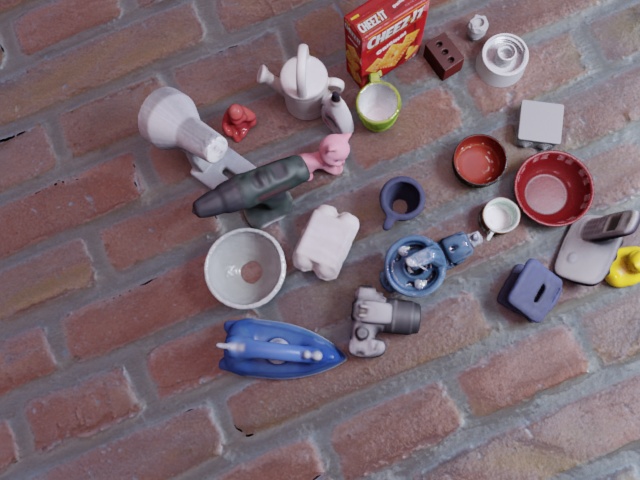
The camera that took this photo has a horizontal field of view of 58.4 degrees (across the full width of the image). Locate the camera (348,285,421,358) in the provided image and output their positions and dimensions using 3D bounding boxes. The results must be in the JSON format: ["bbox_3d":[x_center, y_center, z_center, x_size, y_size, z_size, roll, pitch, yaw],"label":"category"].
[{"bbox_3d":[0.129,0.166,1.135,0.136,0.101,0.143,5,80,4],"label":"camera"}]

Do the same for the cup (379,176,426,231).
[{"bbox_3d":[0.160,-0.064,1.177,0.091,0.095,0.118,28,82,8],"label":"cup"}]

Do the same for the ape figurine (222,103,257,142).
[{"bbox_3d":[-0.177,-0.263,1.231,0.078,0.092,0.076,-11,79,1],"label":"ape figurine"}]

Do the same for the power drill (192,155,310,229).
[{"bbox_3d":[-0.125,-0.085,1.138,0.229,0.208,0.075,-28,79,-2],"label":"power drill"}]

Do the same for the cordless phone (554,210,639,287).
[{"bbox_3d":[0.537,0.012,1.099,0.094,0.185,0.148,23,82,7],"label":"cordless phone"}]

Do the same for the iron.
[{"bbox_3d":[-0.074,0.217,1.115,0.258,0.141,0.119,4,80,4],"label":"iron"}]

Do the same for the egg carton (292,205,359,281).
[{"bbox_3d":[0.011,0.004,1.185,0.107,0.069,0.150,22,82,7],"label":"egg carton"}]

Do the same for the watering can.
[{"bbox_3d":[-0.040,-0.329,1.184,0.173,0.194,0.101,-16,79,0],"label":"watering can"}]

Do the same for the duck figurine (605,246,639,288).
[{"bbox_3d":[0.621,0.049,1.138,0.104,0.086,0.077,-34,80,-3],"label":"duck figurine"}]

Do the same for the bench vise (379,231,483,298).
[{"bbox_3d":[0.210,0.023,1.096,0.207,0.220,0.121,-42,80,-5],"label":"bench vise"}]

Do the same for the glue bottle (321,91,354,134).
[{"bbox_3d":[0.034,-0.267,1.180,0.078,0.173,0.037,44,85,9],"label":"glue bottle"}]

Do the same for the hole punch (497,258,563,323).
[{"bbox_3d":[0.424,0.101,1.137,0.101,0.091,0.109,31,83,8],"label":"hole punch"}]

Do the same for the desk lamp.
[{"bbox_3d":[-0.243,-0.194,1.160,0.203,0.213,0.118,35,83,8],"label":"desk lamp"}]

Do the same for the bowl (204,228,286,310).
[{"bbox_3d":[-0.149,0.062,1.180,0.167,0.075,0.167,0,80,3],"label":"bowl"}]

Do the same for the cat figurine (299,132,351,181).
[{"bbox_3d":[0.009,-0.178,1.194,0.128,0.118,0.067,-15,79,0],"label":"cat figurine"}]
